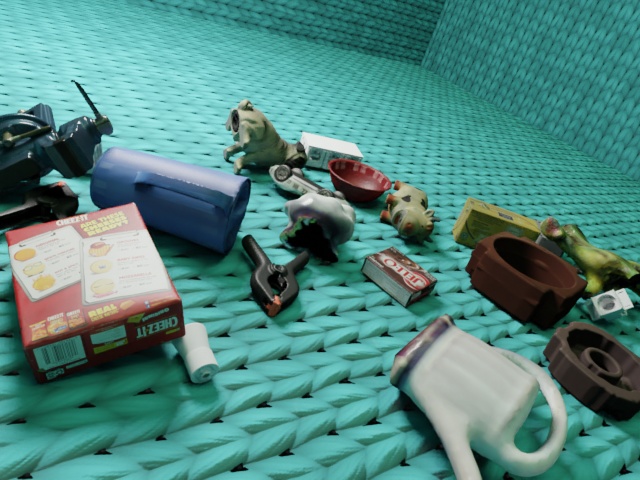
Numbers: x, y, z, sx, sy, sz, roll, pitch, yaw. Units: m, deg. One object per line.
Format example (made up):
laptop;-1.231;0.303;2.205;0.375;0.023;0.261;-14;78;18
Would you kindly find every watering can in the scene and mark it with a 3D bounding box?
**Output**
watering can;0.183;0.211;0.643;0.227;0.102;0.351;34;32;27

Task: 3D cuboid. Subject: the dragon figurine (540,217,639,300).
dragon figurine;0.649;0.044;1.178;0.407;0.120;0.249;21;35;-29

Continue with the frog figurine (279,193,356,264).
frog figurine;0.003;-0.049;0.976;0.137;0.120;0.163;5;37;14
